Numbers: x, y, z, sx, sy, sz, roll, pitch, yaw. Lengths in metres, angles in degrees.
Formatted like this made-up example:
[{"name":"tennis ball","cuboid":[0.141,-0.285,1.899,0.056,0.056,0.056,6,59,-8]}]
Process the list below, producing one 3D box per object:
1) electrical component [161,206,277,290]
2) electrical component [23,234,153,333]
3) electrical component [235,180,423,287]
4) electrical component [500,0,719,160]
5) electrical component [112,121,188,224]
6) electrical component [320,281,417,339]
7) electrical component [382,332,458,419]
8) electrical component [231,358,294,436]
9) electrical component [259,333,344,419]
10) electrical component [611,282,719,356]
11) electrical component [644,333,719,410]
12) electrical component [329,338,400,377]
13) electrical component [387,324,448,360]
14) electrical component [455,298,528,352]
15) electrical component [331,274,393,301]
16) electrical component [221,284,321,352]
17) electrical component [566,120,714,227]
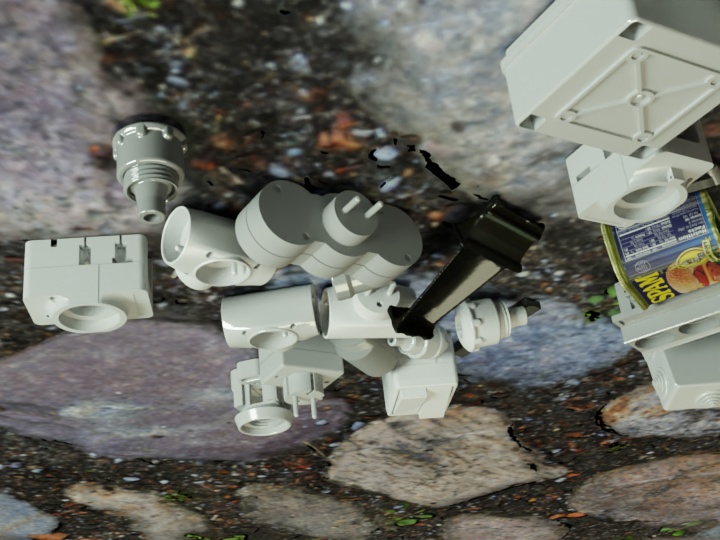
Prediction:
[{"name":"electrical component","cuboid":[-0.113,-0.009,0.804,0.077,0.044,0.079,15,146,-35]},{"name":"electrical component","cuboid":[-0.204,0.012,0.812,0.089,0.055,0.050,-4,153,-6]},{"name":"electrical component","cuboid":[-0.012,-0.032,0.773,0.138,0.052,0.074,11,148,-31]},{"name":"electrical component","cuboid":[0.158,-0.122,0.631,0.109,0.056,0.109,10,149,-29]},{"name":"electrical component","cuboid":[-0.133,-0.060,0.682,0.048,0.062,0.048,-5,153,-3]},{"name":"electrical component","cuboid":[0.011,0.028,0.907,0.077,0.043,0.079,0,152,-13]},{"name":"electrical component","cuboid":[0.057,0.109,1.056,0.062,0.061,0.096,-3,153,-7]},{"name":"electrical component","cuboid":[-0.096,0.129,1.063,0.058,0.057,0.078,-12,152,11]},{"name":"electrical component","cuboid":[-0.053,0.101,0.997,0.066,0.076,0.047,10,149,-29]},{"name":"electrical component","cuboid":[0.289,0.023,0.936,0.121,0.063,0.079,-23,149,29]},{"name":"electrical component","cuboid":[0.324,0.085,1.030,0.100,0.099,0.048,-3,140,-7]},{"name":"electrical component","cuboid":[0.000,0.064,0.975,0.043,0.043,0.081,-18,151,20]},{"name":"electrical component","cuboid":[0.051,0.065,0.988,0.061,0.035,0.035,5,152,-43]},{"name":"electrical component","cuboid":[0.119,0.046,0.966,0.062,0.048,0.048,-9,154,-9]},{"name":"electrical component","cuboid":[0.000,0.000,0.854,0.046,0.040,0.040,-14,153,2]},{"name":"electrical component","cuboid":[-0.072,0.047,0.923,0.077,0.044,0.079,-9,154,4]},{"name":"electrical component","cuboid":[0.192,-0.070,0.742,0.050,0.055,0.089,9,149,-28]}]
